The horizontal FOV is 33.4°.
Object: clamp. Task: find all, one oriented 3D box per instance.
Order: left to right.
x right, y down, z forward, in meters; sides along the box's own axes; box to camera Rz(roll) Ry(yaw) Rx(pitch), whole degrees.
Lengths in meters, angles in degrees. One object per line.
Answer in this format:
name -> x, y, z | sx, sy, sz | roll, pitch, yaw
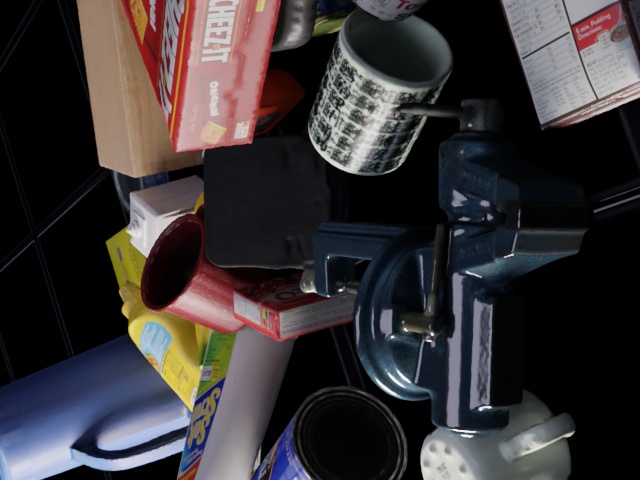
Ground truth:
clamp -> -0.016, -0.184, 0.734 | 0.172, 0.039, 0.120 | 103, 151, -49

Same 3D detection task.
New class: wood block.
wood block -> -0.175, -0.176, 1.060 | 0.091, 0.090, 0.206 | 19, 119, 54

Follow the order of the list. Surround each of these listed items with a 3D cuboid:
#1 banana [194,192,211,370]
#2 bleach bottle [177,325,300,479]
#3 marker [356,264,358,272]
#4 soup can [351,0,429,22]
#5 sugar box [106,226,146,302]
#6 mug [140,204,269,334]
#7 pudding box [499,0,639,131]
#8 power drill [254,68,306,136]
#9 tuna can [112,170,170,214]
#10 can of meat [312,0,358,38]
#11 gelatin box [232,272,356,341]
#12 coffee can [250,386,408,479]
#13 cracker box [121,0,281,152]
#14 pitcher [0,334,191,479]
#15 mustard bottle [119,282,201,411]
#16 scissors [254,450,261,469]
banana -> -0.106, 0.029, 1.054 | 0.070, 0.037, 0.198 | -115, 24, -61
bleach bottle -> -0.089, 0.187, 0.985 | 0.103, 0.068, 0.251 | -15, 57, 61
marker -> -0.006, 0.001, 0.933 | 0.121, 0.020, 0.020 | 36, 132, 46
soup can -> 0.063, -0.192, 0.686 | 0.102, 0.068, 0.068 | -32, 76, 59
sugar box -> -0.186, 0.020, 1.207 | 0.176, 0.048, 0.093 | -28, 79, 60
mug -> -0.099, 0.023, 0.959 | 0.093, 0.081, 0.117 | -16, 55, 46
pudding box -> 0.149, -0.129, 0.605 | 0.090, 0.039, 0.113 | -22, 82, 60
power drill -> -0.073, -0.193, 0.921 | 0.185, 0.057, 0.188 | -35, 70, 62
tuna can -> -0.203, -0.070, 1.206 | 0.086, 0.033, 0.086 | 32, 129, 49
can of meat -> -0.008, -0.200, 0.810 | 0.102, 0.057, 0.084 | -8, 98, 59
gelatin box -> -0.019, 0.054, 0.908 | 0.073, 0.089, 0.030 | 21, 118, 54
coffee can -> 0.003, 0.204, 0.928 | 0.103, 0.102, 0.140 | 60, 146, 23
cracker box -> -0.103, -0.199, 0.799 | 0.164, 0.072, 0.214 | 107, 147, -52
pitcher -> -0.251, 0.192, 1.198 | 0.149, 0.242, 0.145 | -25, 85, 65
mustard bottle -> -0.150, 0.116, 1.139 | 0.192, 0.058, 0.096 | 45, 144, 19
scissors -> -0.066, 0.288, 1.163 | 0.096, 0.016, 0.202 | 54, 144, 28
